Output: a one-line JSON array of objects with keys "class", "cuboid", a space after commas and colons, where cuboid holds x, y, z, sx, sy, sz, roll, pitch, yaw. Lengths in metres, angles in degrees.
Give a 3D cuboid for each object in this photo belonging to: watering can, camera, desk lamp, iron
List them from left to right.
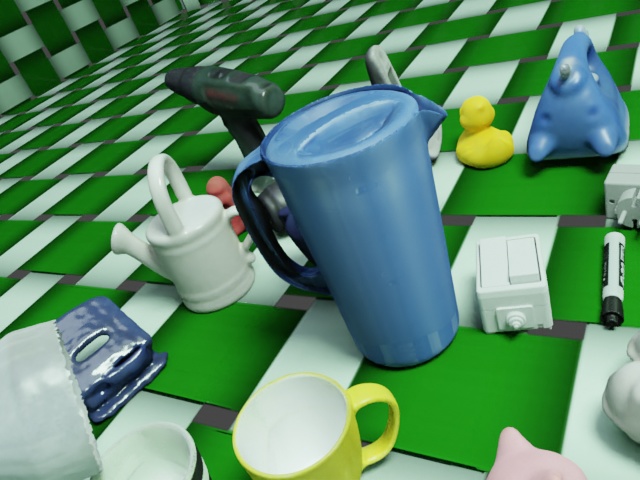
[{"class": "desk lamp", "cuboid": [-0.237, 0.186, 0.422, 0.203, 0.214, 0.117, -32, 33, -16]}, {"class": "watering can", "cuboid": [-0.167, -0.010, 0.697, 0.173, 0.194, 0.100, -28, 32, -10]}, {"class": "camera", "cuboid": [-0.026, -0.081, 0.811, 0.137, 0.101, 0.142, -30, 33, -13]}, {"class": "iron", "cuboid": [0.337, -0.207, 0.749, 0.118, 0.142, 0.259, -1, 37, 30]}]

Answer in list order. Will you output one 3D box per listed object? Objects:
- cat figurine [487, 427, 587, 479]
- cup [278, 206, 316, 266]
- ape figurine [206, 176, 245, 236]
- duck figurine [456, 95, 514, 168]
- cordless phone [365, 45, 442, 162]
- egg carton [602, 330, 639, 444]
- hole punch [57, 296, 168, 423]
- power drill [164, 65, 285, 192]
[{"class": "cat figurine", "cuboid": [0.122, 0.176, 0.318, 0.067, 0.118, 0.128, -3, 36, 27]}, {"class": "cup", "cuboid": [0.006, 0.002, 0.671, 0.117, 0.095, 0.092, 9, 43, 39]}, {"class": "ape figurine", "cuboid": [-0.140, -0.050, 0.840, 0.077, 0.092, 0.076, -10, 33, 18]}, {"class": "duck figurine", "cuboid": [0.222, -0.155, 0.790, 0.077, 0.086, 0.104, -21, 32, 1]}, {"class": "cordless phone", "cuboid": [0.116, -0.206, 0.837, 0.094, 0.185, 0.147, -9, 34, 19]}, {"class": "egg carton", "cuboid": [0.273, 0.109, 0.376, 0.149, 0.069, 0.107, 15, 47, 44]}, {"class": "hole punch", "cuboid": [-0.243, 0.127, 0.633, 0.100, 0.091, 0.109, 14, 46, 43]}, {"class": "power drill", "cuboid": [-0.139, -0.185, 0.932, 0.228, 0.209, 0.076, 7, 42, 38]}]
